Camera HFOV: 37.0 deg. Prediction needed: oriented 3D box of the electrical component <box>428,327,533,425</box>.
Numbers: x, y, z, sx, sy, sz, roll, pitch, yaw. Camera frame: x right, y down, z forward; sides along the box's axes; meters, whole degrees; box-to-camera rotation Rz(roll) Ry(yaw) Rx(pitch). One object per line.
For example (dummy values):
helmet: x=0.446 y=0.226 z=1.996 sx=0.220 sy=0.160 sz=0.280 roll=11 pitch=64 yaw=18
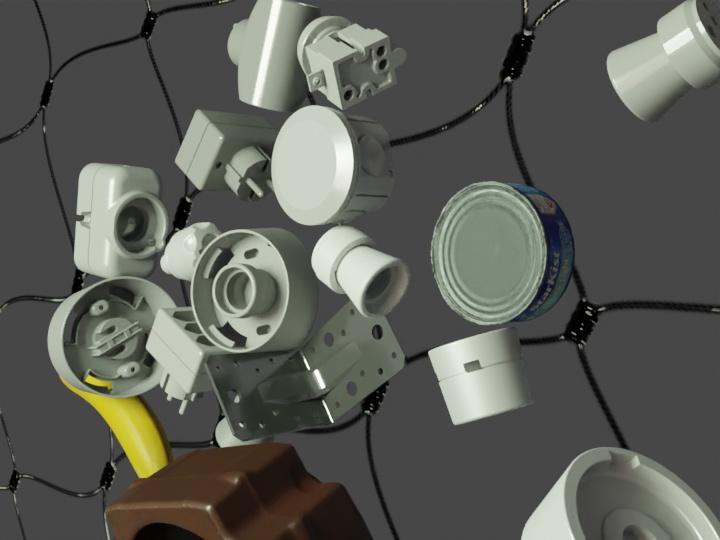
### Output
electrical component: x=0.074 y=0.064 z=0.648 sx=0.055 sy=0.055 sz=0.047 roll=-23 pitch=78 yaw=42

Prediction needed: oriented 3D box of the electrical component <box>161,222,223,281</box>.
electrical component: x=-0.135 y=-0.012 z=0.857 sx=0.062 sy=0.043 sz=0.043 roll=-18 pitch=78 yaw=44

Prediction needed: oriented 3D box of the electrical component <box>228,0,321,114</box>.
electrical component: x=-0.070 y=-0.162 z=0.789 sx=0.079 sy=0.044 sz=0.077 roll=27 pitch=109 yaw=41

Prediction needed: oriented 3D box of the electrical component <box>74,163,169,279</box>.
electrical component: x=-0.203 y=-0.041 z=0.914 sx=0.059 sy=0.054 sz=0.095 roll=12 pitch=99 yaw=44

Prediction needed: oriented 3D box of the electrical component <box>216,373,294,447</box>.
electrical component: x=-0.076 y=0.110 z=0.801 sx=0.045 sy=0.045 sz=0.055 roll=52 pitch=124 yaw=30

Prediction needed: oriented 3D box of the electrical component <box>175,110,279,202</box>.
electrical component: x=-0.084 y=-0.076 z=0.790 sx=0.076 sy=0.066 sz=0.047 roll=47 pitch=121 yaw=33

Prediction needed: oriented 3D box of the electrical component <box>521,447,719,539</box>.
electrical component: x=0.134 y=0.153 z=0.557 sx=0.108 sy=0.108 sz=0.060 roll=57 pitch=133 yaw=27

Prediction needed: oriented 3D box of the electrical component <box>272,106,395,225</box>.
electrical component: x=-0.019 y=-0.070 z=0.737 sx=0.080 sy=0.051 sz=0.080 roll=1 pitch=92 yaw=44

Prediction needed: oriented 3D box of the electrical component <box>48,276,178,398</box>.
electrical component: x=-0.205 y=0.057 z=0.892 sx=0.064 sy=0.099 sz=0.099 roll=-9 pitch=85 yaw=50

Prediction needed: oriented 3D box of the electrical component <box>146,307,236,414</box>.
electrical component: x=-0.136 y=0.078 z=0.857 sx=0.066 sy=0.047 sz=0.076 roll=39 pitch=117 yaw=37

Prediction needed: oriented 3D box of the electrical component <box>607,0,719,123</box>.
electrical component: x=0.164 y=-0.110 z=0.562 sx=0.055 sy=0.045 sz=0.045 roll=-33 pitch=68 yaw=39

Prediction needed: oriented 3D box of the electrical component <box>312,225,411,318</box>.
electrical component: x=0.000 y=0.000 z=0.724 sx=0.055 sy=0.045 sz=0.045 roll=38 pitch=116 yaw=38

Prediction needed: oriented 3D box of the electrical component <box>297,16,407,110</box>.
electrical component: x=-0.011 y=-0.142 z=0.726 sx=0.055 sy=0.066 sz=0.048 roll=42 pitch=154 yaw=44

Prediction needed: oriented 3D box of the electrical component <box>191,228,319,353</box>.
electrical component: x=-0.076 y=0.017 z=0.803 sx=0.099 sy=0.064 sz=0.099 roll=-2 pitch=87 yaw=31
